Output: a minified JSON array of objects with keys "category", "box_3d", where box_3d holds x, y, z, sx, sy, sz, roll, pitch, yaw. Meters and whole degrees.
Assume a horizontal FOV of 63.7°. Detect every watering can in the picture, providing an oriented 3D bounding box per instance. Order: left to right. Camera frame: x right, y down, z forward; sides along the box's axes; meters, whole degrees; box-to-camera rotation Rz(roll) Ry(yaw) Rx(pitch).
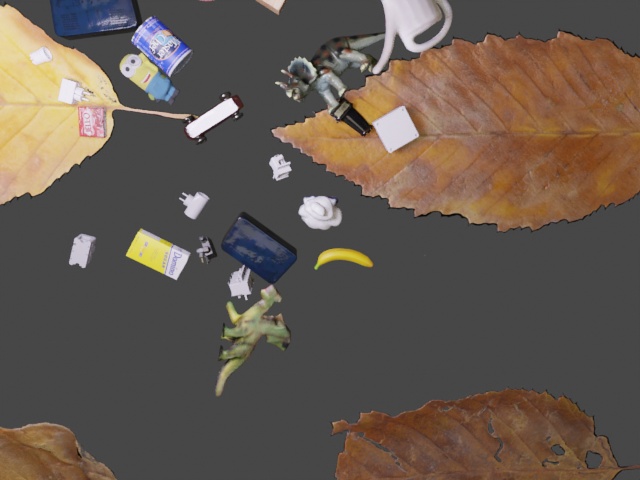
[{"category":"watering can","box_3d":[0.242,-0.639,1.488,0.351,0.104,0.223,-37,102,-21]}]

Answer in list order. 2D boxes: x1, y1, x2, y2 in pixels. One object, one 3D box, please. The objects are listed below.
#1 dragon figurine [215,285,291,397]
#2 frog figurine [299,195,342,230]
[{"category":"dragon figurine","box_3d":[-0.214,0.335,1.717,0.243,0.123,0.405,5,104,-14]},{"category":"frog figurine","box_3d":[0.005,-0.081,1.601,0.137,0.161,0.121,20,104,-10]}]
